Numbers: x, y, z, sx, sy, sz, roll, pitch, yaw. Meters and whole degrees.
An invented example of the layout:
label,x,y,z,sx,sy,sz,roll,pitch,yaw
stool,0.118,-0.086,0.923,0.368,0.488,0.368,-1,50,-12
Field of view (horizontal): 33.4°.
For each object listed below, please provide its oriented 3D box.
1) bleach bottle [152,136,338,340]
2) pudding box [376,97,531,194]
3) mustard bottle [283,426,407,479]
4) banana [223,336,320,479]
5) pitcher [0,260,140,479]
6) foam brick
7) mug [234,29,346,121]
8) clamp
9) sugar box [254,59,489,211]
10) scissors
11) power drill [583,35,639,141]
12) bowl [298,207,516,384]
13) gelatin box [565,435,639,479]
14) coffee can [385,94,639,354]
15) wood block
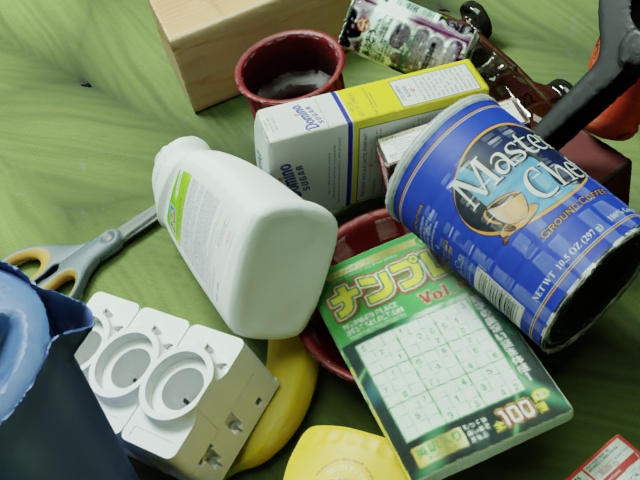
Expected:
label,x,y,z,sx,sy,sz,roll,pitch,yaw
bleach bottle,-0.074,-0.025,0.796,0.068,0.103,0.251,6,21,-28
pudding box,0.104,-0.050,0.809,0.113,0.090,0.039,-19,46,-2
mustard bottle,-0.004,0.206,0.635,0.096,0.058,0.191,12,54,26
banana,-0.033,0.083,0.763,0.070,0.037,0.197,1,50,14
pitcher,-0.187,0.136,0.616,0.149,0.243,0.145,11,53,22
foam brick,0.190,-0.029,0.779,0.051,0.078,0.053,-33,50,-19
mug,-0.010,-0.112,0.897,0.093,0.081,0.117,-40,52,-20
clamp,0.217,-0.110,0.672,0.036,0.210,0.165,3,22,-44
sugar box,0.038,-0.076,0.824,0.176,0.093,0.048,-13,50,-12
scissors,-0.193,0.000,0.890,0.096,0.016,0.201,25,59,31
power drill,0.243,-0.170,0.795,0.057,0.184,0.187,24,16,12
bowl,0.064,0.051,0.755,0.162,0.055,0.162,-7,49,8
gelatin box,0.185,0.171,0.638,0.073,0.030,0.089,-37,51,-16
coffee can,0.126,-0.012,0.679,0.102,0.103,0.140,-37,63,-18
wood block,-0.045,-0.213,0.989,0.206,0.090,0.091,-23,49,-7
